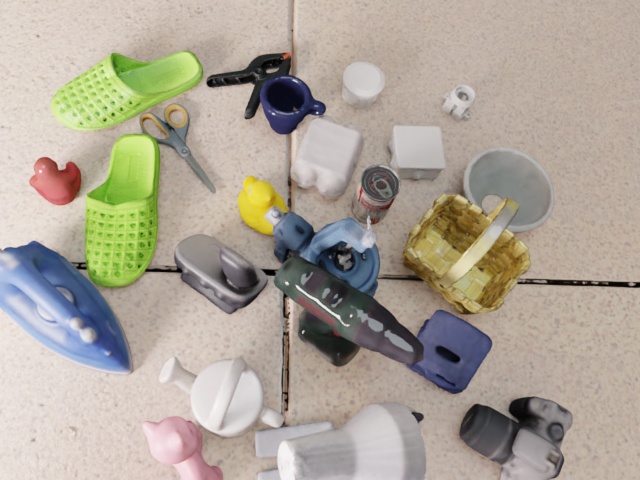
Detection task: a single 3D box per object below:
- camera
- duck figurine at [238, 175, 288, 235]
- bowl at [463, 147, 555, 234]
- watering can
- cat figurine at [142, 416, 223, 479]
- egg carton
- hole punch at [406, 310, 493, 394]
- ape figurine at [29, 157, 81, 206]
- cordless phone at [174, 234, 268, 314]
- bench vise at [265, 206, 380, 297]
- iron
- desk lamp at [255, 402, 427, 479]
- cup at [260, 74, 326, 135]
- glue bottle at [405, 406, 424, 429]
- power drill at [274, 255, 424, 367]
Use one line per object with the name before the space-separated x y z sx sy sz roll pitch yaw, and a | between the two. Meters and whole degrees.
camera | 0.293 0.291 0.863 0.136 0.101 0.143 30 68 5
duck figurine | -0.094 -0.063 0.963 0.078 0.086 0.104 -36 77 -19
bowl | 0.327 -0.079 1.031 0.167 0.074 0.167 3 68 -6
watering can | -0.134 0.215 0.787 0.173 0.194 0.101 3 68 -6
cat figurine | -0.189 0.296 0.789 0.067 0.117 0.127 -31 75 -17
egg carton | 0.015 -0.149 1.020 0.107 0.069 0.150 19 67 1
hole punch | 0.202 0.178 0.902 0.108 0.091 0.101 30 68 5
ape figurine | -0.434 -0.103 0.930 0.078 0.092 0.076 -8 69 -10
cordless phone | -0.152 0.029 0.864 0.147 0.185 0.094 31 68 6
bench vise | 0.005 0.014 0.872 0.207 0.219 0.121 17 67 0
iron | -0.377 0.097 0.831 0.258 0.141 0.119 38 69 8
desk lamp | 0.018 0.292 0.766 0.203 0.213 0.118 -5 69 -9
cup | -0.050 -0.231 1.031 0.118 0.095 0.092 13 67 -2
glue bottle | 0.116 0.258 0.814 0.078 0.173 0.037 23 67 3
power drill | 0.033 0.120 0.839 0.229 0.208 0.076 35 68 7
